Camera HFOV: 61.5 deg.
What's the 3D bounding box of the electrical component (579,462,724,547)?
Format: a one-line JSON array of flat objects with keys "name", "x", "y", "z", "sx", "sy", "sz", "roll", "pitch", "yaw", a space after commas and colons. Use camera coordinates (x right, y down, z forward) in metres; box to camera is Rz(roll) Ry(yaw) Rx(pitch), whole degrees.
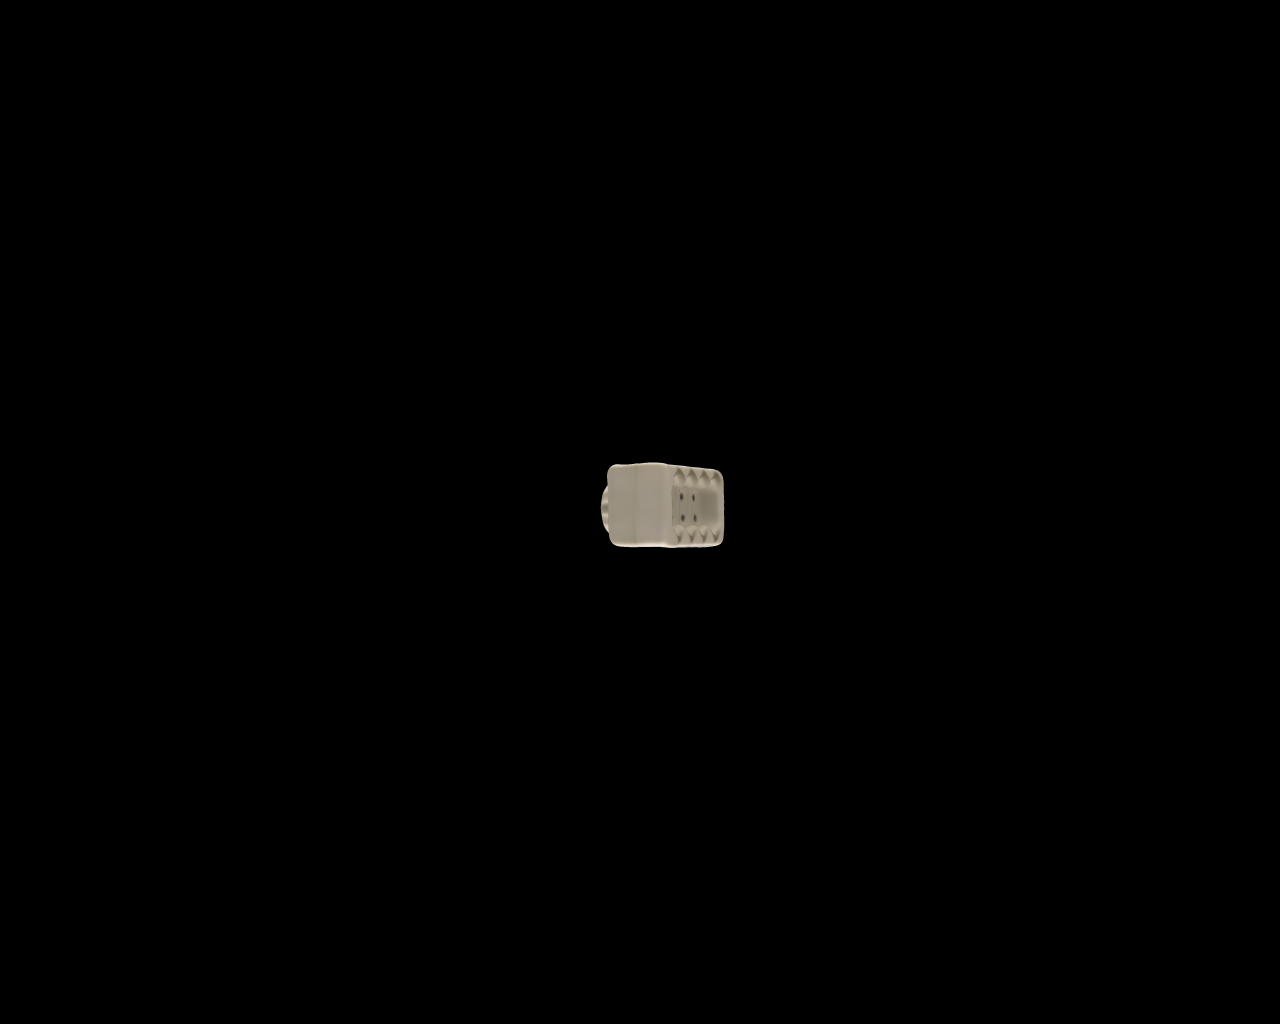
[{"name": "electrical component", "x": 0.001, "y": -0.003, "z": 0.650, "sx": 0.076, "sy": 0.047, "sz": 0.083, "roll": -1, "pitch": -2, "yaw": 28}]
